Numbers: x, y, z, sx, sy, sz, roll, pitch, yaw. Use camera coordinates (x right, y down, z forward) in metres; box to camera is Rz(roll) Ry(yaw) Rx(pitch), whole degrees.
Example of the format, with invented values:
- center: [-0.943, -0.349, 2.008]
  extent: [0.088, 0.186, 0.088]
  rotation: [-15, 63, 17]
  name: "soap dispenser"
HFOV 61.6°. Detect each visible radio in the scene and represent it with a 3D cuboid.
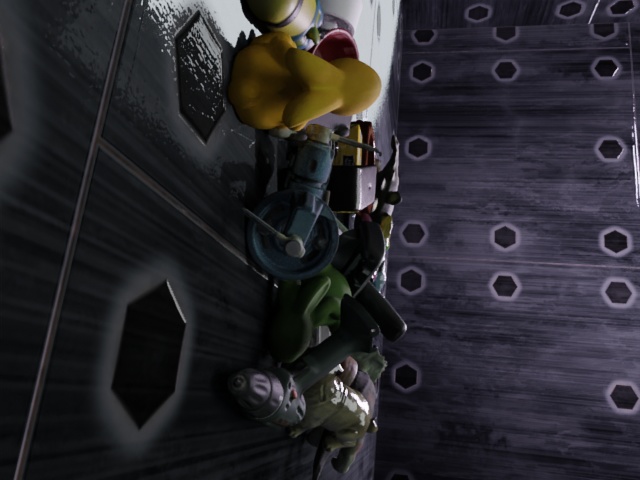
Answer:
- center: [0.021, -0.093, 0.921]
  extent: [0.229, 0.131, 0.073]
  rotation: [-31, 122, -76]
  name: "radio"

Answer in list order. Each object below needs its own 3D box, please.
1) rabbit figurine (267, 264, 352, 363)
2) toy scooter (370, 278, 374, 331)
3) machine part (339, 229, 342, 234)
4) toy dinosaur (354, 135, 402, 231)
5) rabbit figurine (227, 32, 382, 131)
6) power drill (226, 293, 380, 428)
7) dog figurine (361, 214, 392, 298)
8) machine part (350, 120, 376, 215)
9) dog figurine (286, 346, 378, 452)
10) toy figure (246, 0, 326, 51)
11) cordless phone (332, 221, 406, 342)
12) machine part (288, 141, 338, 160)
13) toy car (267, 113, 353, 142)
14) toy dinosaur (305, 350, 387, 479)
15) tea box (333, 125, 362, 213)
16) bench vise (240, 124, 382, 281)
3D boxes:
- center: [-0.017, 0.113, 0.833]
  extent: [0.170, 0.121, 0.158]
  rotation: [-47, 147, -50]
  name: "rabbit figurine"
- center: [0.059, 0.123, 1.077]
  extent: [0.075, 0.135, 0.183]
  rotation: [-164, -88, -73]
  name: "toy scooter"
- center: [-0.002, -0.003, 0.958]
  extent: [0.243, 0.079, 0.079]
  rotation: [38, 55, -77]
  name: "machine part"
- center: [0.147, -0.065, 1.520]
  extent: [0.199, 0.105, 0.470]
  rotation: [-88, -168, -69]
  name: "toy dinosaur"
- center: [-0.014, -0.188, 0.639]
  extent: [0.162, 0.173, 0.121]
  rotation: [-60, 154, -75]
  name: "rabbit figurine"
- center: [-0.016, 0.167, 0.718]
  extent: [0.207, 0.086, 0.231]
  rotation: [-42, 154, -19]
  name: "power drill"
- center: [0.114, 0.034, 1.346]
  extent: [0.191, 0.109, 0.219]
  rotation: [21, 78, -56]
  name: "dog figurine"
- center: [0.087, -0.179, 1.340]
  extent: [0.201, 0.087, 0.201]
  rotation: [60, 34, -66]
  name: "machine part"
- center: [0.030, 0.262, 0.904]
  extent: [0.190, 0.172, 0.121]
  rotation: [105, -12, -47]
  name: "dog figurine"
- center: [-0.041, -0.303, 0.710]
  extent: [0.180, 0.082, 0.089]
  rotation: [41, 50, -78]
  name: "toy figure"
- center: [0.091, 0.075, 0.903]
  extent: [0.089, 0.184, 0.146]
  rotation: [-23, 155, -47]
  name: "cordless phone"
- center: [-0.003, -0.154, 0.926]
  extent: [0.039, 0.084, 0.139]
  rotation: [68, 17, -4]
  name: "machine part"
- center: [-0.008, -0.193, 0.820]
  extent: [0.202, 0.056, 0.073]
  rotation: [-22, 122, -54]
  name: "toy car"
- center: [0.061, 0.336, 1.109]
  extent: [0.405, 0.131, 0.192]
  rotation: [-55, 164, -80]
  name: "toy dinosaur"
- center: [0.049, -0.146, 1.119]
  extent: [0.098, 0.068, 0.169]
  rotation: [39, 54, -79]
  name: "tea box"
- center: [-0.021, -0.038, 0.682]
  extent: [0.223, 0.129, 0.241]
  rotation: [-62, -174, 11]
  name: "bench vise"
